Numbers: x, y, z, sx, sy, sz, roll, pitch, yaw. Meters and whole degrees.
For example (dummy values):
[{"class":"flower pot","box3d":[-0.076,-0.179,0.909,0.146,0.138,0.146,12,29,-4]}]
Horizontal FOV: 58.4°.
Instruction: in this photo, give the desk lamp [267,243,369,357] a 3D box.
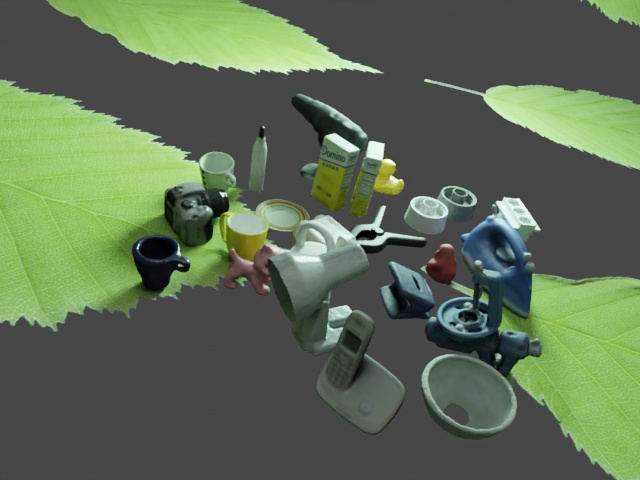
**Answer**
[{"class":"desk lamp","box3d":[0.000,0.103,1.047,0.204,0.213,0.117,-10,42,-27]}]

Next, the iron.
[{"class":"iron","box3d":[0.431,0.041,1.316,0.119,0.141,0.257,-3,39,-19]}]

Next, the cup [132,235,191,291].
[{"class":"cup","box3d":[-0.307,0.055,1.121,0.117,0.095,0.092,19,37,9]}]

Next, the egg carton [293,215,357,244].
[{"class":"egg carton","box3d":[0.012,0.005,1.302,0.107,0.069,0.150,-21,48,-37]}]

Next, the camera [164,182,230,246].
[{"class":"camera","box3d":[-0.270,-0.075,1.299,0.137,0.101,0.142,-15,45,-32]}]

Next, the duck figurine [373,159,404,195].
[{"class":"duck figurine","box3d":[0.185,-0.179,1.581,0.104,0.086,0.078,24,38,15]}]

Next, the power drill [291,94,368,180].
[{"class":"power drill","box3d":[0.010,-0.260,1.534,0.229,0.208,0.076,25,38,16]}]

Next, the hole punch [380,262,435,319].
[{"class":"hole punch","box3d":[0.188,0.104,1.204,0.101,0.091,0.108,1,38,-15]}]

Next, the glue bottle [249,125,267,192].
[{"class":"glue bottle","box3d":[-0.154,-0.211,1.451,0.037,0.173,0.078,5,37,-10]}]

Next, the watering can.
[{"class":"watering can","box3d":[-0.011,0.043,1.140,0.100,0.194,0.173,23,38,14]}]

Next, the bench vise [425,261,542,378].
[{"class":"bench vise","box3d":[0.323,0.142,1.085,0.207,0.220,0.121,12,37,0]}]

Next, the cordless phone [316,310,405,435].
[{"class":"cordless phone","box3d":[0.077,0.216,0.945,0.147,0.185,0.094,31,41,24]}]

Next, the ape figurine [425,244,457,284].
[{"class":"ape figurine","box3d":[0.282,0.048,1.304,0.078,0.092,0.076,-2,39,-19]}]

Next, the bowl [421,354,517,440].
[{"class":"bowl","box3d":[0.249,0.284,0.998,0.167,0.075,0.167,8,37,-6]}]

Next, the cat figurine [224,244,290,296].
[{"class":"cat figurine","box3d":[-0.126,0.046,1.166,0.128,0.118,0.067,10,37,-3]}]
